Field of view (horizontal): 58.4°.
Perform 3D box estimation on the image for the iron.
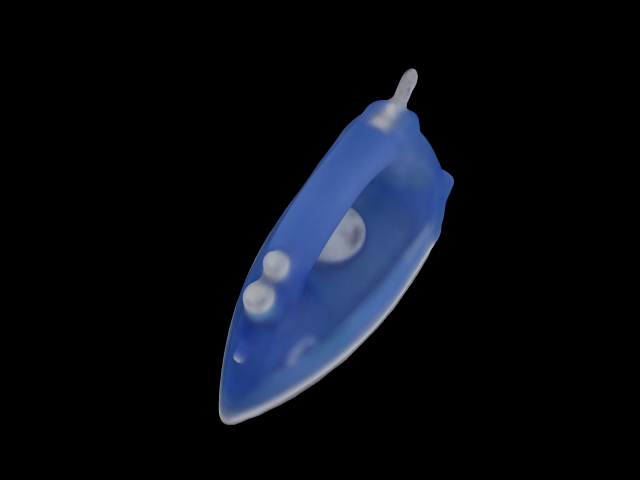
[{"bbox_3d":[0.004,0.001,0.400,0.118,0.141,0.259,28,62,16],"label":"iron"}]
